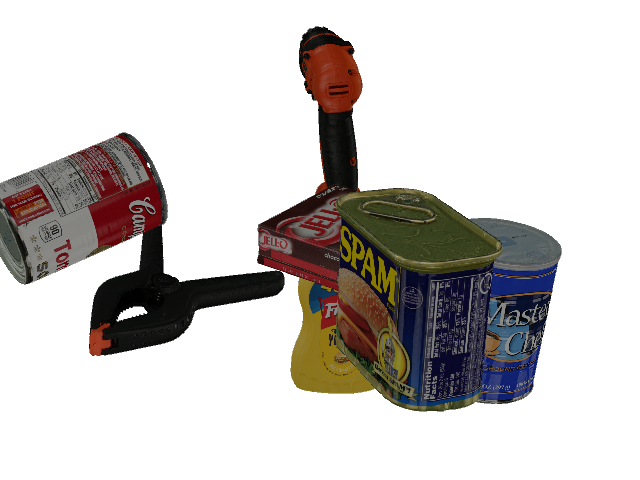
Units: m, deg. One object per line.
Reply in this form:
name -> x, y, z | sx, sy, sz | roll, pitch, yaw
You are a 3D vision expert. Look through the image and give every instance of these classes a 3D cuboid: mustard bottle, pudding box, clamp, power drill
mustard bottle -> 0.023, 0.065, 1.133 | 0.096, 0.192, 0.058 | 2, 15, -10
pudding box -> 0.018, -0.003, 0.829 | 0.090, 0.039, 0.113 | 19, 27, 28
clamp -> -0.157, 0.045, 1.023 | 0.165, 0.036, 0.209 | 27, 35, 26
power drill -> 0.011, -0.109, 1.054 | 0.057, 0.188, 0.184 | -8, 24, -1

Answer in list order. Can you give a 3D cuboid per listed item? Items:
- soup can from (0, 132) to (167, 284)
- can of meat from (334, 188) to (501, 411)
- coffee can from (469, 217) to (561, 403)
soup can -> -0.161, -0.022, 0.698 | 0.102, 0.068, 0.069 | -26, 12, -27
can of meat -> 0.046, 0.029, 0.550 | 0.057, 0.084, 0.102 | -7, 24, -21
coffee can -> 0.156, 0.063, 0.977 | 0.103, 0.140, 0.103 | 5, 23, -2
